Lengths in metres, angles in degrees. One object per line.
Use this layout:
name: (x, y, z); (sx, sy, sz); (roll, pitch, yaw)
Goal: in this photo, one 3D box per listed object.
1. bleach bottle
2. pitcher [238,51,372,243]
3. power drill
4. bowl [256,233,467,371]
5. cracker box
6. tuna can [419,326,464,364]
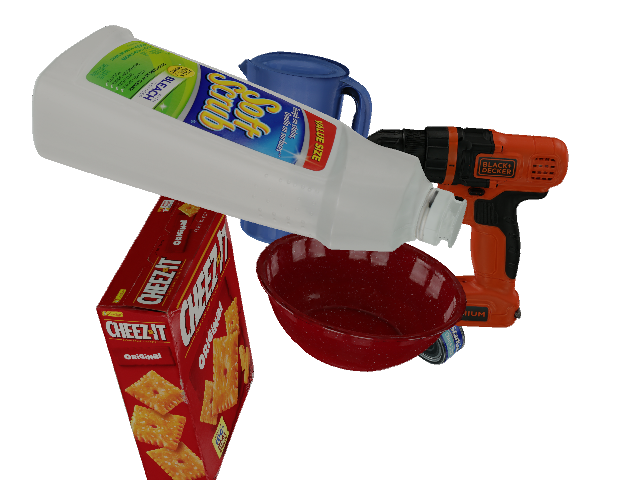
bleach bottle: (-0.036, -0.052, 0.621); (0.251, 0.068, 0.102); (19, 36, 14)
pitcher: (-0.032, -0.119, 1.407); (0.144, 0.243, 0.149); (-3, 24, -23)
power drill: (0.125, -0.014, 0.982); (0.184, 0.188, 0.057); (4, 26, 1)
bowl: (0.028, 0.052, 0.818); (0.162, 0.055, 0.162); (8, 27, -4)
cracker box: (-0.120, 0.092, 0.961); (0.072, 0.214, 0.164); (3, 37, 12)
tuna can: (0.126, 0.103, 1.250); (0.033, 0.086, 0.086); (-36, 16, -24)
